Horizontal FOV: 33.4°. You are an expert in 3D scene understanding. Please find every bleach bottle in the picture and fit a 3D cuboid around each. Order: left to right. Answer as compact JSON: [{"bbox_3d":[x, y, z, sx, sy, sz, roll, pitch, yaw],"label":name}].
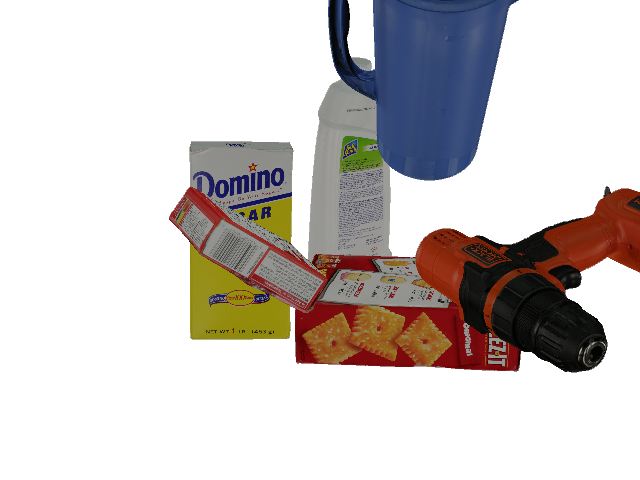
[{"bbox_3d":[0.041,-0.085,1.223,0.102,0.251,0.068,-13,31,-30],"label":"bleach bottle"}]

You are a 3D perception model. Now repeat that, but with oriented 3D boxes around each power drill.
[{"bbox_3d":[0.187,0.022,0.759,0.187,0.057,0.185,-14,28,-24],"label":"power drill"}]

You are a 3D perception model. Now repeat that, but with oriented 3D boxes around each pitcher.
[{"bbox_3d":[0.102,-0.177,1.056,0.144,0.243,0.149,-35,58,-26],"label":"pitcher"}]

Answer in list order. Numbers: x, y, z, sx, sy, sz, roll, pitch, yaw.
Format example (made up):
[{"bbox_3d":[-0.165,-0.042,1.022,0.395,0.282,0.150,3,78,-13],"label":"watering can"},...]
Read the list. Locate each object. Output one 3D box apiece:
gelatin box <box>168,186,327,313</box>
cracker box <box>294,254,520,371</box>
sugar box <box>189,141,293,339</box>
[{"bbox_3d":[-0.047,0.006,0.688,0.089,0.030,0.073,31,4,-29],"label":"gelatin box"},{"bbox_3d":[0.089,0.071,1.076,0.214,0.072,0.164,2,16,6],"label":"cracker box"},{"bbox_3d":[-0.072,0.000,0.963,0.093,0.176,0.048,-1,15,-5],"label":"sugar box"}]
